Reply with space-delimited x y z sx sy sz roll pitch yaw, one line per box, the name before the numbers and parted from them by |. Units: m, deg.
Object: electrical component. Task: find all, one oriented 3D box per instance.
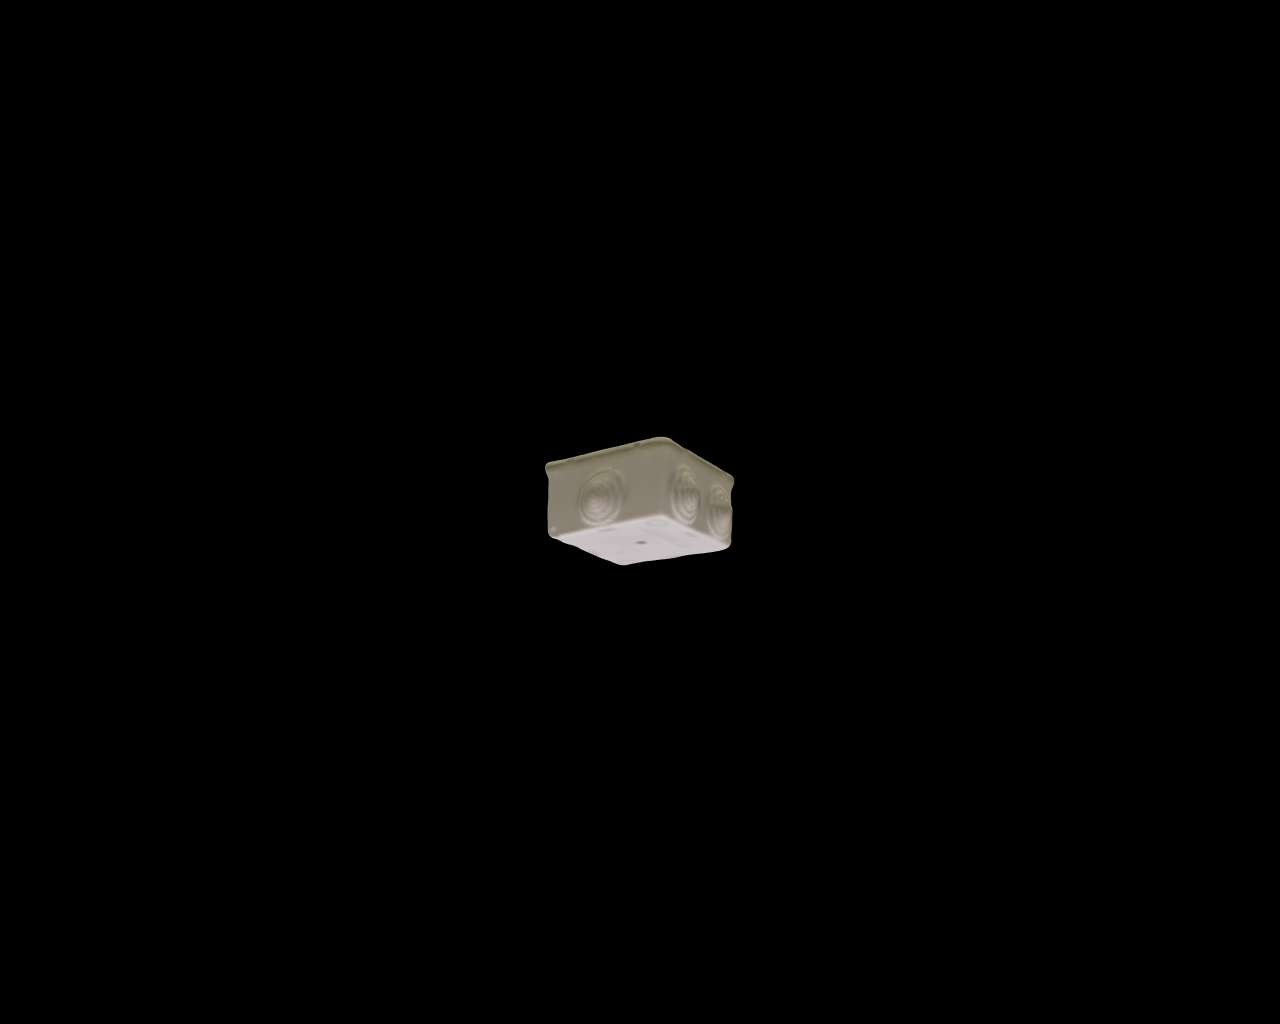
electrical component | 0.001 -0.003 0.650 0.099 0.048 0.099 -11 -21 30
